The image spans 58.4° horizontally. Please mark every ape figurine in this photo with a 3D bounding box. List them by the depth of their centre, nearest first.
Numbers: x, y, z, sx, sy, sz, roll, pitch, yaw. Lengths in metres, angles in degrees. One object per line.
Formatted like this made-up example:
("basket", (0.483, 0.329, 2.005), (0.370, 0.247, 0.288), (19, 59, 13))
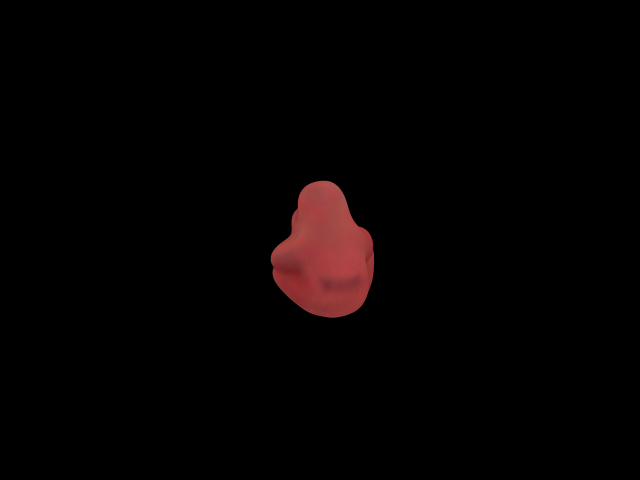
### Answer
("ape figurine", (0.004, 0.001, 0.400), (0.078, 0.092, 0.076), (-5, 28, -10))
